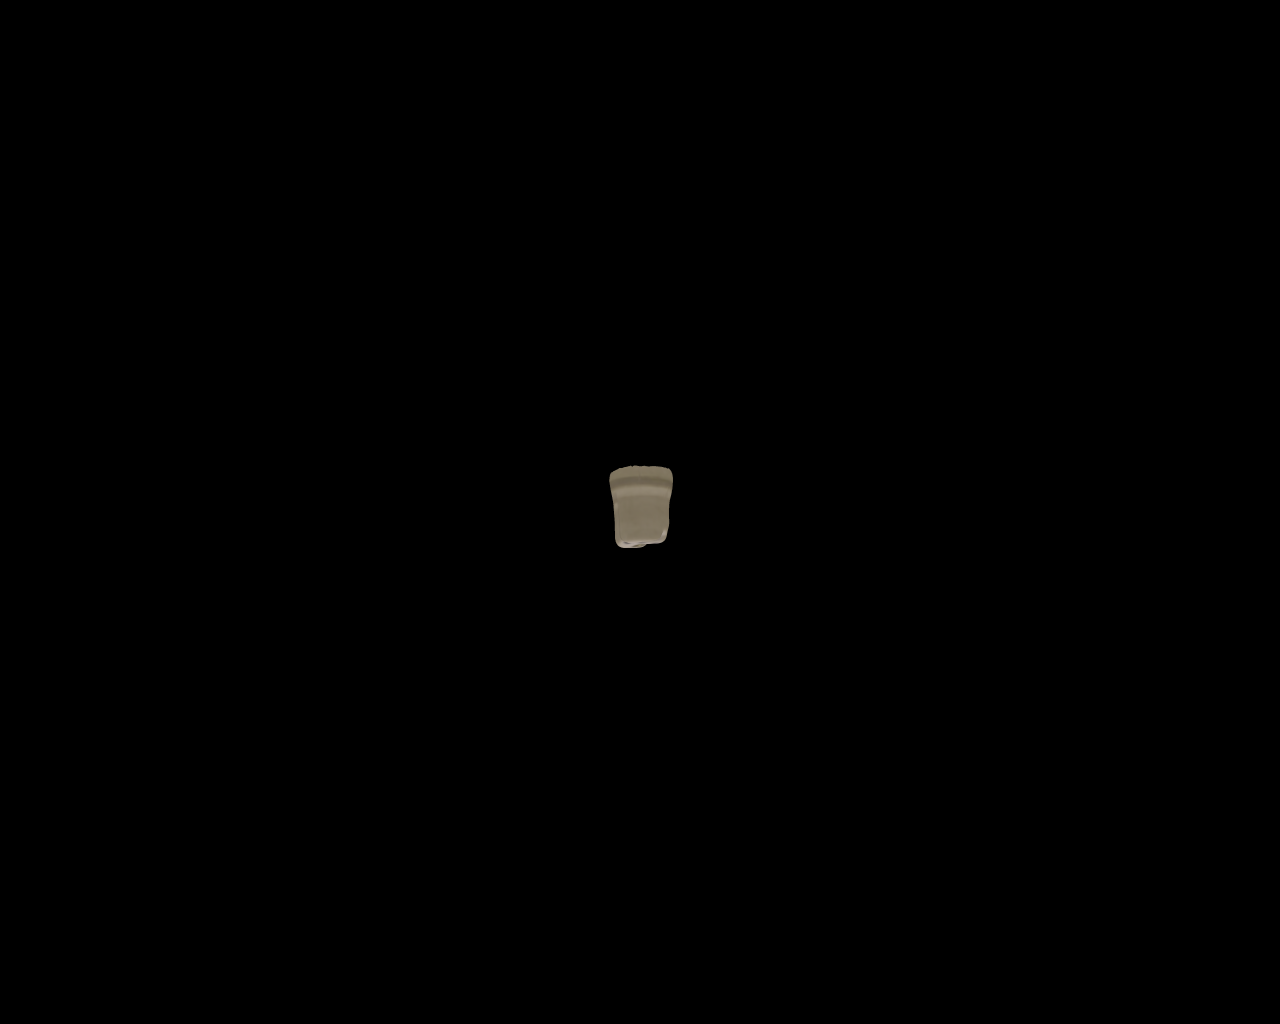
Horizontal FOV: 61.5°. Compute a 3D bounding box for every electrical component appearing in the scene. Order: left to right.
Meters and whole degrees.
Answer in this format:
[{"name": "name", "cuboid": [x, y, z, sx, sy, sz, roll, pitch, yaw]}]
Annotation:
[{"name": "electrical component", "cuboid": [0.001, -0.003, 0.650, 0.040, 0.046, 0.040, 0, -12, 0]}]
